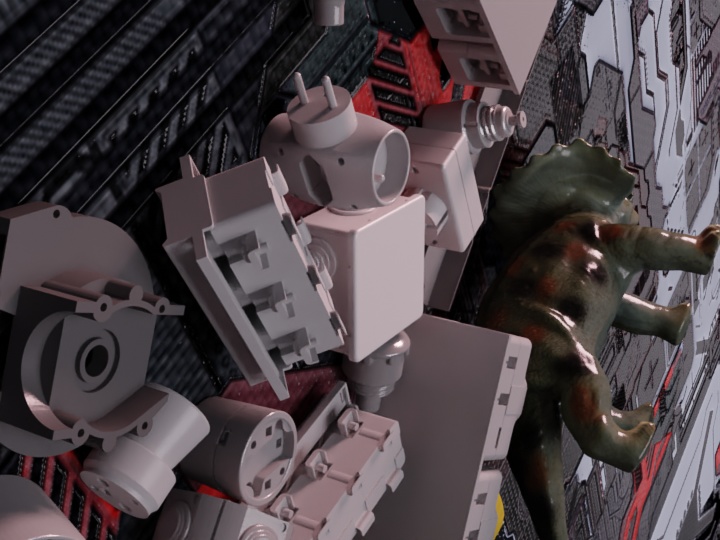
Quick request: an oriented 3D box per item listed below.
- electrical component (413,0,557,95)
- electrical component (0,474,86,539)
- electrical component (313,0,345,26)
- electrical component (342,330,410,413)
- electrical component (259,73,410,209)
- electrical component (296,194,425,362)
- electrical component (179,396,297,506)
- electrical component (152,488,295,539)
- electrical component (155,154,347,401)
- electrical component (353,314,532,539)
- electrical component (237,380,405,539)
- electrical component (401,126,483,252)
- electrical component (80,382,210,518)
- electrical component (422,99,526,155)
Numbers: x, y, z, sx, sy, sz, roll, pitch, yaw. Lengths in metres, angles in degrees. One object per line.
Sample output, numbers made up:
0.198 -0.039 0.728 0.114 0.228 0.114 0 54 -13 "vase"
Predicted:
0.106 -0.237 0.780 0.186 0.060 0.105 -67 149 -18 "electrical component"
-0.164 0.148 0.481 0.099 0.064 0.099 -22 122 -40 "electrical component"
-0.017 -0.171 0.610 0.043 0.043 0.062 -28 126 -54 "electrical component"
0.008 0.069 0.748 0.048 0.048 0.062 -31 134 -52 "electrical component"
-0.019 -0.077 0.608 0.043 0.077 0.079 -55 144 -35 "electrical component"
0.000 0.000 0.700 0.100 0.048 0.099 -31 127 -52 "electrical component"
-0.071 0.102 0.617 0.055 0.047 0.055 -30 126 -53 "electrical component"
-0.078 0.155 0.594 0.080 0.080 0.051 47 55 -56 "electrical component"
-0.054 0.001 0.578 0.121 0.063 0.078 67 4 -46 "electrical component"
0.050 0.128 0.778 0.060 0.105 0.186 15 88 -61 "electrical component"
-0.024 0.143 0.697 0.121 0.063 0.078 -49 140 -41 "electrical component"
0.046 -0.045 0.764 0.075 0.047 0.083 -56 144 -33 "electrical component"
-0.110 0.092 0.548 0.055 0.045 0.045 -58 145 -31 "electrical component"
0.082 -0.104 0.779 0.040 0.078 0.040 13 75 -59 "electrical component"
